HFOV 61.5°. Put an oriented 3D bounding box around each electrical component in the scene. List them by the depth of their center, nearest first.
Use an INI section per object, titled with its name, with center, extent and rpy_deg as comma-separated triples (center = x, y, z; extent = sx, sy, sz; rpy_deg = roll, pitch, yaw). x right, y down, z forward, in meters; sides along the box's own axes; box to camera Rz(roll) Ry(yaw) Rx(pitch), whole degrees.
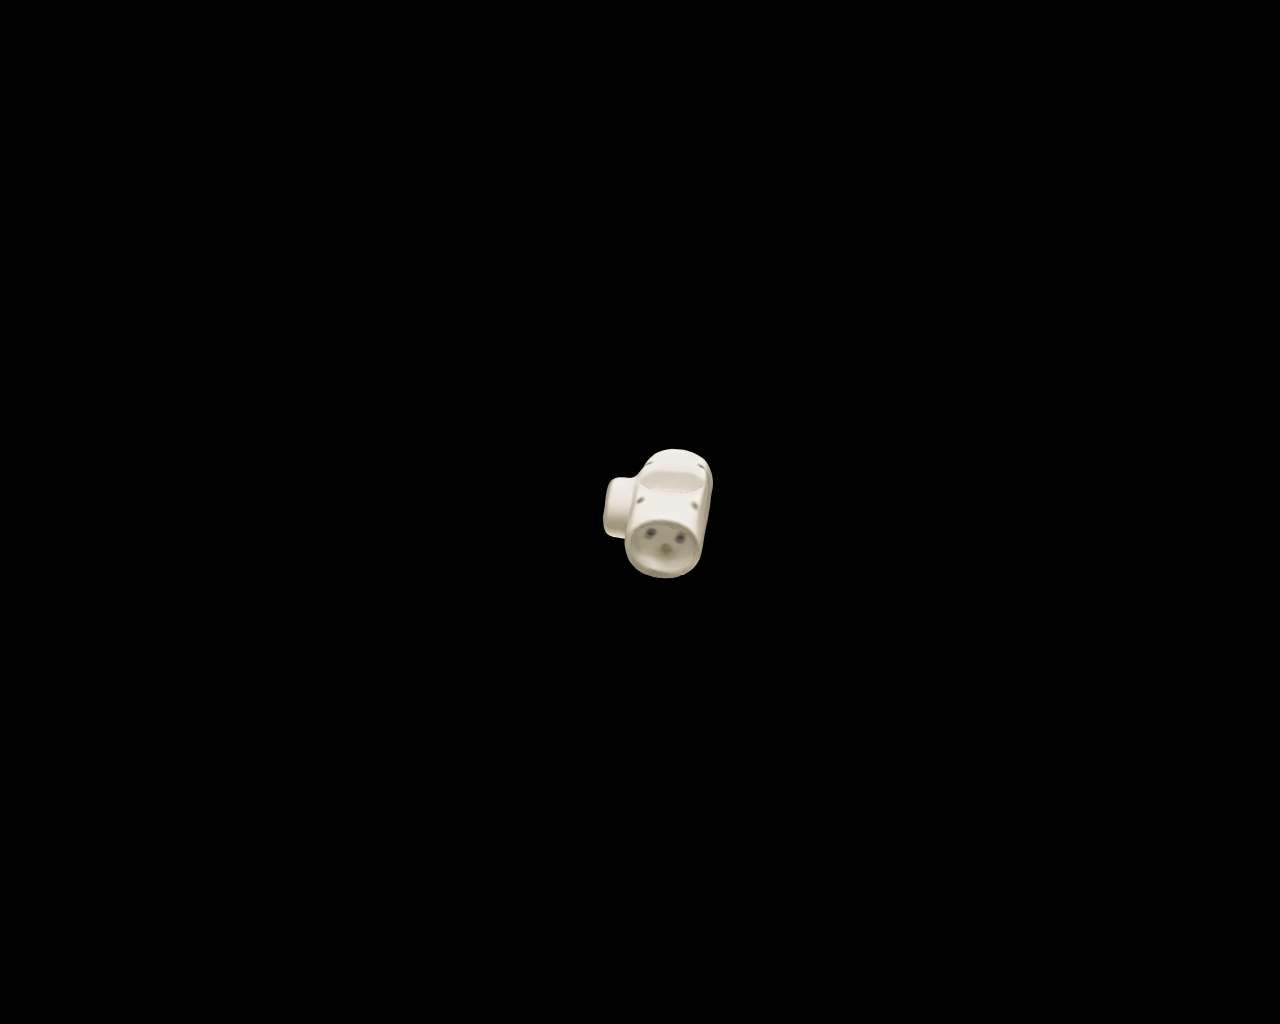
[electrical component]
center = 0.001, -0.003, 0.650
extent = 0.079, 0.043, 0.077
rpy_deg = 6, 37, 8
